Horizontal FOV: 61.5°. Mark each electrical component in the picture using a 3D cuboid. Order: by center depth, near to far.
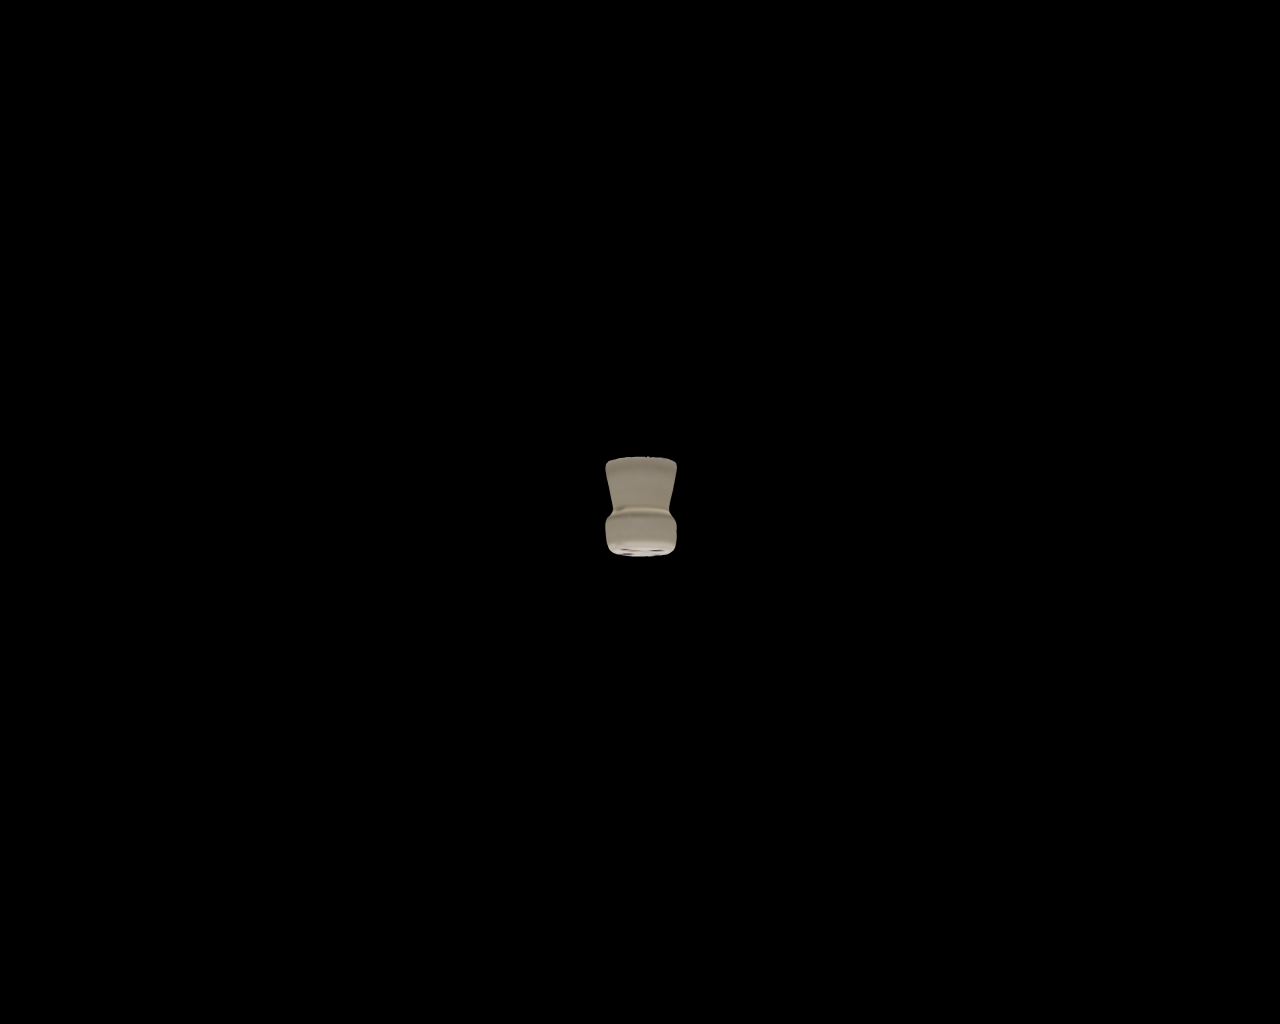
[{"bbox_3d":[0.001,-0.003,0.650,0.045,0.055,0.045,0,-10,0],"label":"electrical component"}]
